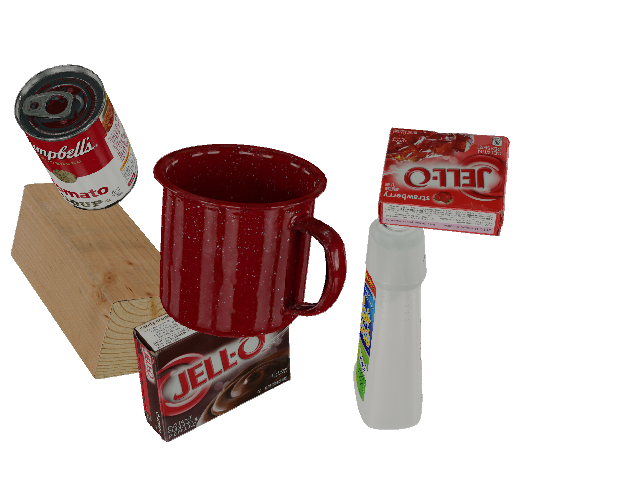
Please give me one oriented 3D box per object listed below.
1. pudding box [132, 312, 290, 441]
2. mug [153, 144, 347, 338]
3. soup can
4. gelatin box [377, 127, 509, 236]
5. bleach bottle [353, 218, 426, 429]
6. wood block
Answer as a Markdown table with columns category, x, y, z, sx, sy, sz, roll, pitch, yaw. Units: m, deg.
| category | x | y | z | sx | sy | sz | roll | pitch | yaw |
| --- | --- | --- | --- | --- | --- | --- | --- | --- | --- |
| pudding box | -0.076 | 0.083 | 0.775 | 0.113 | 0.090 | 0.039 | -26 | 46 | -28 |
| mug | -0.036 | 0.004 | 0.581 | 0.117 | 0.081 | 0.093 | 19 | 27 | 27 |
| soup can | -0.185 | -0.077 | 0.818 | 0.068 | 0.068 | 0.102 | 0 | -29 | 7 |
| gelatin box | 0.090 | -0.044 | 0.774 | 0.089 | 0.073 | 0.030 | 6 | -37 | 8 |
| bleach bottle | 0.069 | 0.063 | 1.025 | 0.068 | 0.251 | 0.102 | -3 | 37 | -3 |
| wood block | -0.220 | 0.033 | 1.058 | 0.090 | 0.091 | 0.206 | -4 | 36 | -40 |
